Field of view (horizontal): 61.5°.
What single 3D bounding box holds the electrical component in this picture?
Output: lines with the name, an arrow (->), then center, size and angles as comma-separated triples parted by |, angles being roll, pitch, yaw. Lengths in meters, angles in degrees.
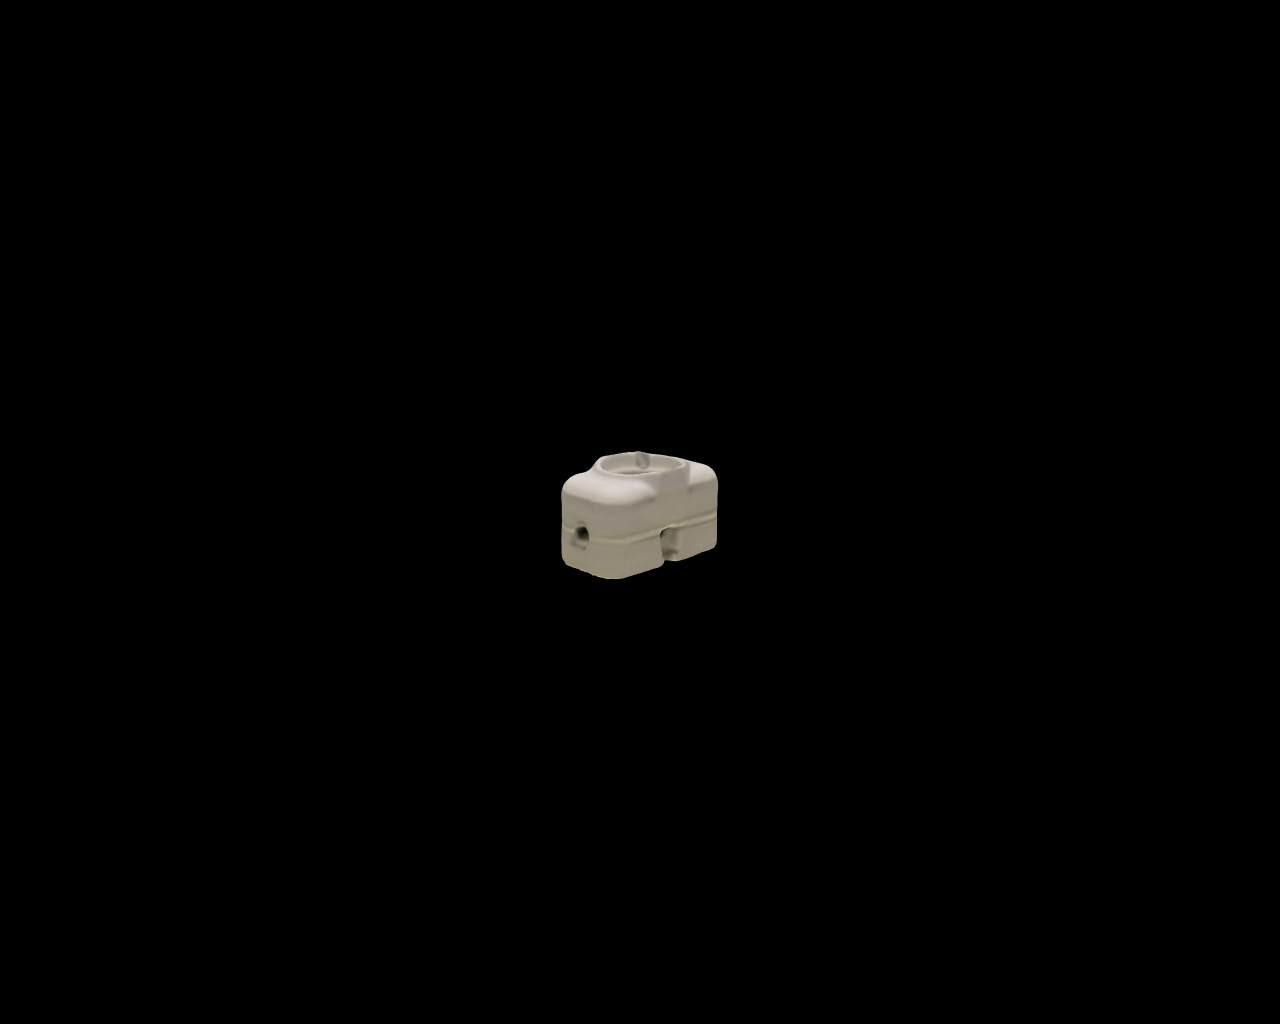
electrical component -> 0.001, -0.003, 0.650 | 0.095, 0.059, 0.054 | -14, 22, -40
